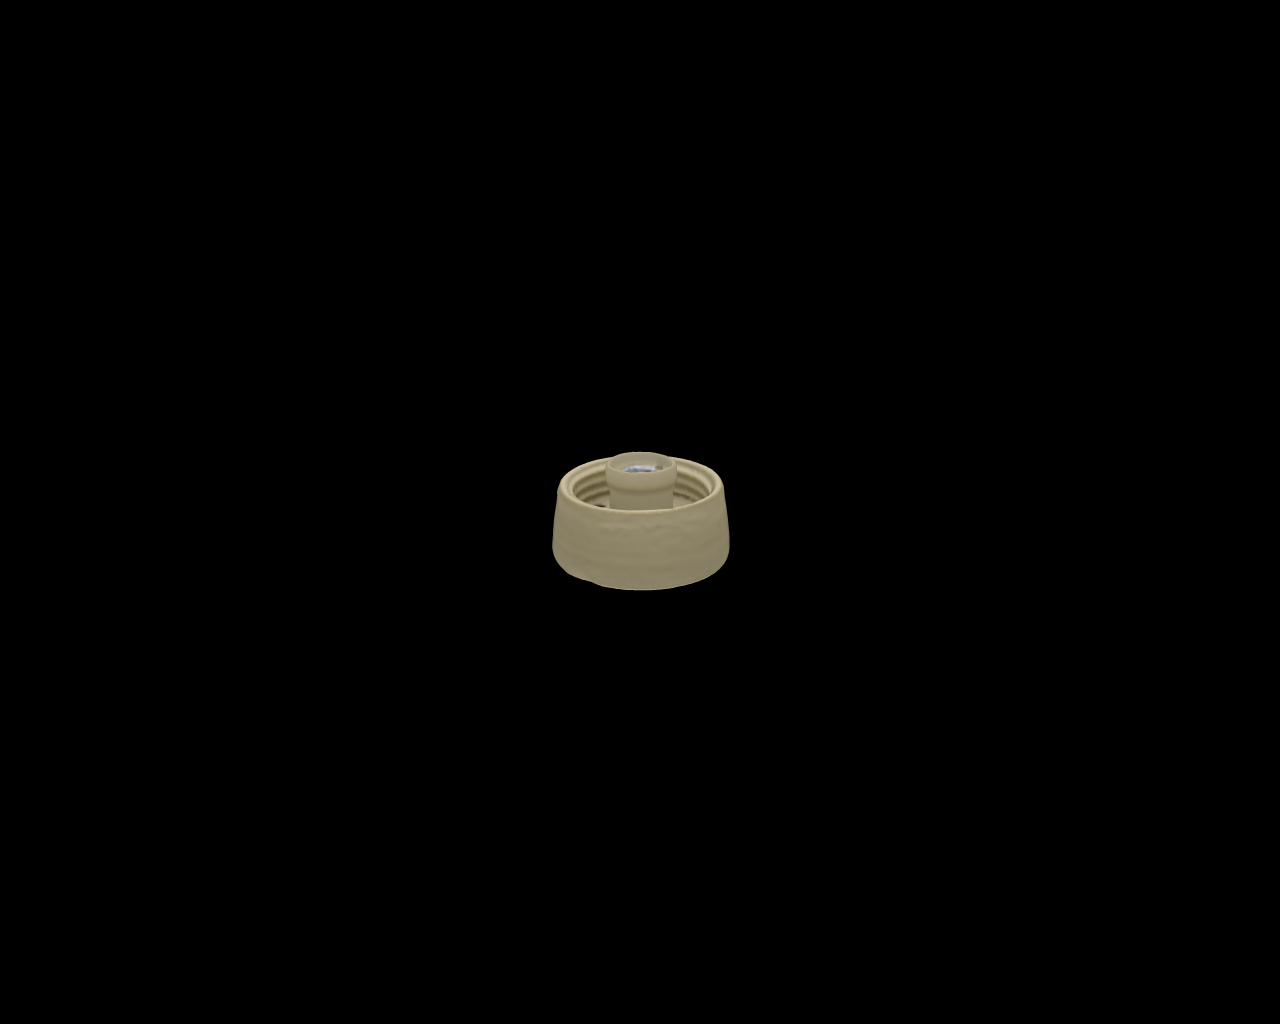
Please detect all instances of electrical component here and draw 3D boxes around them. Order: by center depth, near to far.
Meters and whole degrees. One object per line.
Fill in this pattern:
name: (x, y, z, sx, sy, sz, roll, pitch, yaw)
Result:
electrical component: (0.001, -0.003, 0.650, 0.108, 0.060, 0.108, 0, 23, 0)
